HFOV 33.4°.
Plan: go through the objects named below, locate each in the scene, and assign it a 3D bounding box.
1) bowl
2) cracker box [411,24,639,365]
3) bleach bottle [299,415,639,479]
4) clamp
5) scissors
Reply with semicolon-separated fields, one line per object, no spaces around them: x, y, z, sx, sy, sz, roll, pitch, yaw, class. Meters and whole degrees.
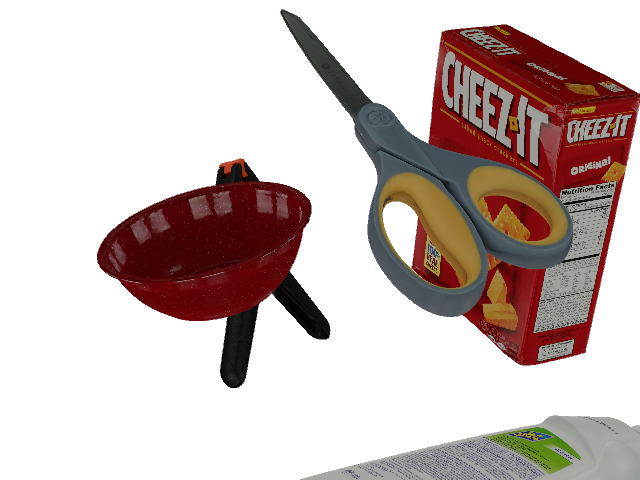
-0.080;0.013;0.795;0.162;0.055;0.162;-11;25;5;bowl
0.145;-0.037;0.815;0.072;0.214;0.164;-10;32;-24;cracker box
0.112;0.150;0.616;0.250;0.068;0.103;-9;20;-30;bleach bottle
-0.055;0.025;1.039;0.036;0.210;0.164;-10;0;34;clamp
0.046;-0.047;0.483;0.096;0.202;0.016;-4;-43;-13;scissors
